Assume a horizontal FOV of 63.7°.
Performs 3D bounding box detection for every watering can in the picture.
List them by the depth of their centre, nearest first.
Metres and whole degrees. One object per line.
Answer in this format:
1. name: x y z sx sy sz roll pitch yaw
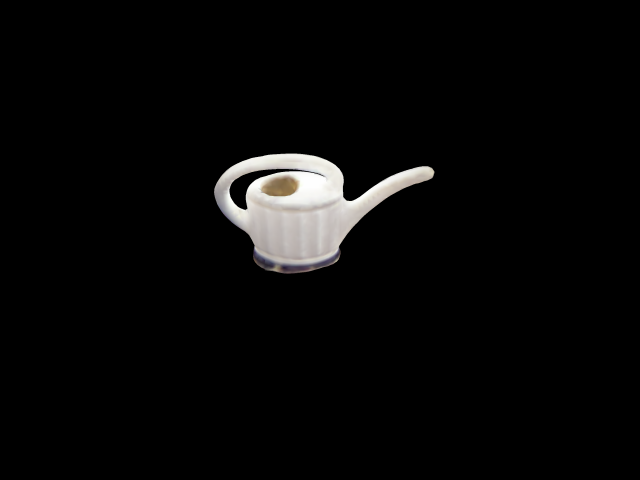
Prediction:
1. watering can: 0.003 -0.043 0.850 0.348 0.219 0.106 2 42 2
